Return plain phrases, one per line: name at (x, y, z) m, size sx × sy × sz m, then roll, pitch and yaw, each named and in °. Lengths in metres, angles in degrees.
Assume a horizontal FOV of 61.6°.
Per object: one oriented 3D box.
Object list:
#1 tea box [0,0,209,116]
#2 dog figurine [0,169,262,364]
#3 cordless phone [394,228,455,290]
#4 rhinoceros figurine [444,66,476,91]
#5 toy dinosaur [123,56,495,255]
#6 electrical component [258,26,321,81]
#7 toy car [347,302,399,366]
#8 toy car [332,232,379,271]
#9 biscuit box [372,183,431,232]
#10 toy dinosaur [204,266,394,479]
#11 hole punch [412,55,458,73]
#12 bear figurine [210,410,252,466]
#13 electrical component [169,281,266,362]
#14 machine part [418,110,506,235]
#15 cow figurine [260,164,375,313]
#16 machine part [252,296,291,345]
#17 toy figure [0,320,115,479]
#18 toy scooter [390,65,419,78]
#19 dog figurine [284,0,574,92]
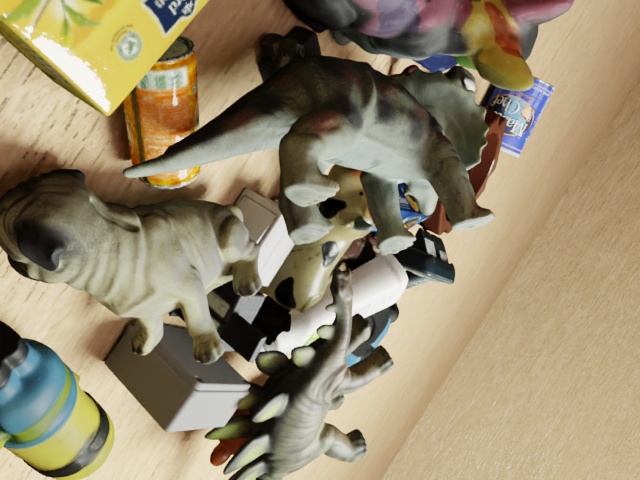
tea box at (-0.117, -0.172, 0.313) m, size 0.169 × 0.068 × 0.098 m, roll -55°, pitch 153°, yaw -8°
dog figurine at (-0.140, -0.010, 0.435) m, size 0.190 × 0.121 × 0.172 m, roll 61°, pitch 29°, yaw -42°
cordless phone at (0.133, 0.060, 0.951) m, size 0.184 × 0.089 × 0.146 m, roll -25°, pitch 157°, yaw 26°
rhinoceros figurine at (0.162, -0.170, 0.802) m, size 0.190 × 0.073 × 0.112 m, roll -54°, pitch 143°, yaw -2°
toy dinosaur at (0.030, -0.096, 0.481) m, size 0.404 × 0.192 × 0.131 m, roll 13°, pitch 148°, yaw -43°
electrical component at (-0.023, -0.155, 0.518) m, size 0.078 × 0.045 × 0.102 m, roll -44°, pitch 151°, yaw -22°
toy car at (0.053, 0.138, 0.912) m, size 0.161 × 0.109 × 0.103 m, roll -50°, pitch -165°, yaw -27°
toy car at (0.057, 0.012, 0.834) m, size 0.089 × 0.053 × 0.202 m, roll -62°, pitch 153°, yaw 3°
biscuit box at (0.102, -0.050, 0.795) m, size 0.059 × 0.063 × 0.202 m, roll -32°, pitch 167°, yaw 23°
toy dinosaur at (-0.040, 0.237, 0.681) m, size 0.198 × 0.105 × 0.470 m, roll -2°, pitch 120°, yaw -29°
hole punch at (0.162, -0.267, 0.670) m, size 0.142 × 0.092 × 0.115 m, roll -5°, pitch 126°, yaw -62°
bear figurine at (-0.090, 0.268, 0.819) m, size 0.195 × 0.132 × 0.120 m, roll 17°, pitch 103°, yaw -44°
electrical component at (-0.096, 0.079, 0.566) m, size 0.074 × 0.119 × 0.047 m, roll -63°, pitch 153°, yaw 5°
machine part at (0.234, -0.126, 0.949) m, size 0.201 × 0.087 × 0.200 m, roll -48°, pitch 153°, yaw -22°
cow figurine at (-0.001, -0.002, 0.631) m, size 0.085 × 0.127 × 0.194 m, roll -13°, pitch 132°, yaw -59°
machine part at (-0.055, 0.085, 0.706) m, size 0.139 × 0.084 × 0.039 m, roll -41°, pitch 126°, yaw -46°
toy figure at (-0.229, 0.138, 0.433) m, size 0.082 × 0.089 × 0.180 m, roll -34°, pitch 149°, yaw -26°
toy scooter at (0.088, -0.151, 0.679) m, size 0.184 × 0.075 × 0.135 m, roll -16°, pitch 114°, yaw -40°
dog figurine at (0.097, -0.209, 0.473) m, size 0.191 × 0.219 × 0.108 m, roll -1°, pitch 116°, yaw -60°
